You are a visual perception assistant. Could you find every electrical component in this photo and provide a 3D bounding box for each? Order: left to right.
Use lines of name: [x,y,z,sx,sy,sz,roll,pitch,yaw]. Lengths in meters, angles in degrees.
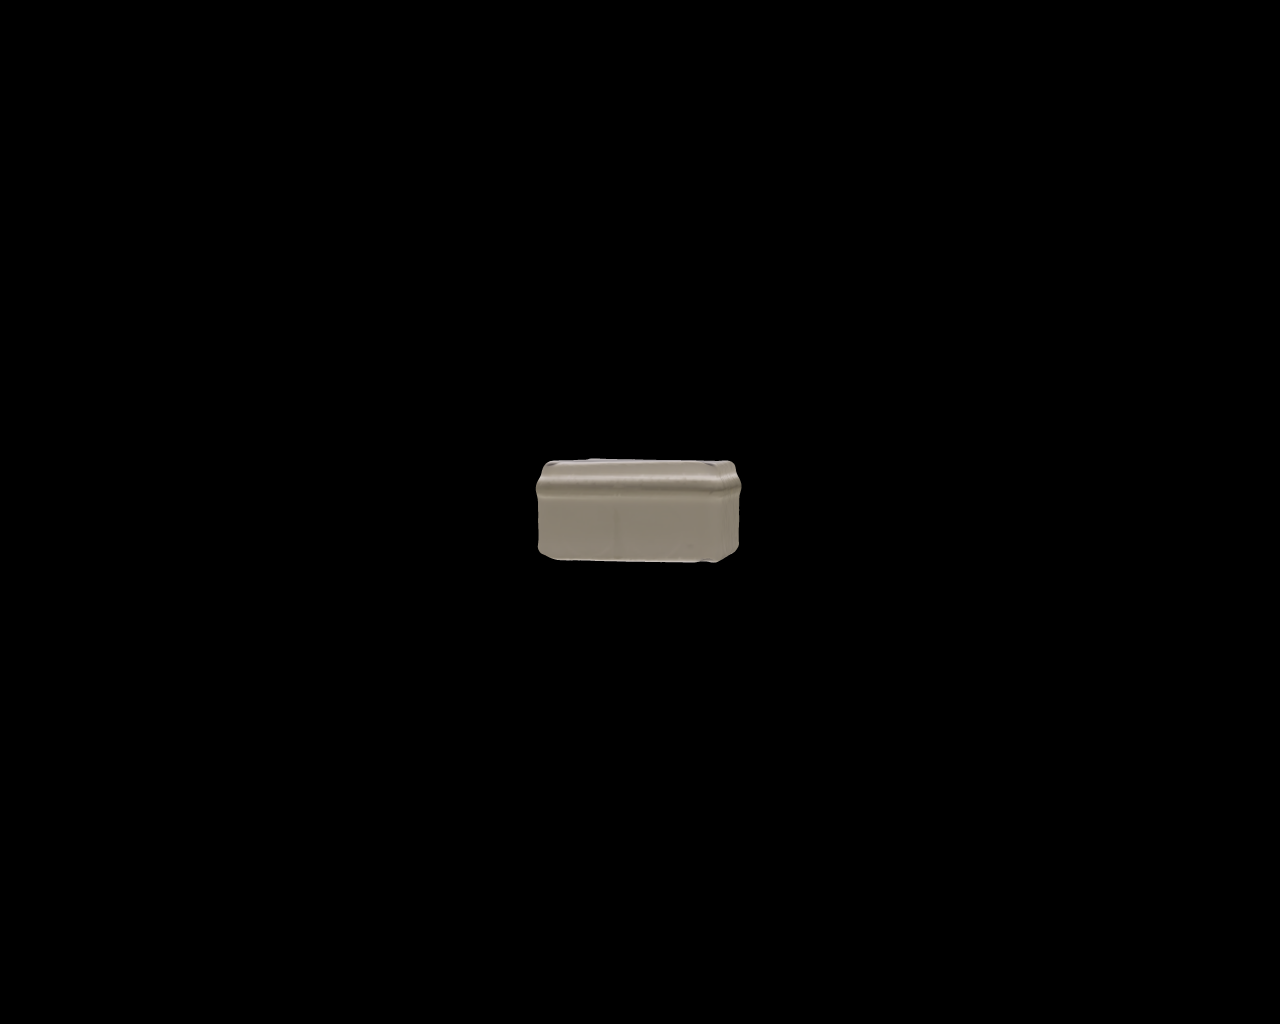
electrical component: [0.001,-0.003,0.650,0.113,0.057,0.078,1,4,15]
